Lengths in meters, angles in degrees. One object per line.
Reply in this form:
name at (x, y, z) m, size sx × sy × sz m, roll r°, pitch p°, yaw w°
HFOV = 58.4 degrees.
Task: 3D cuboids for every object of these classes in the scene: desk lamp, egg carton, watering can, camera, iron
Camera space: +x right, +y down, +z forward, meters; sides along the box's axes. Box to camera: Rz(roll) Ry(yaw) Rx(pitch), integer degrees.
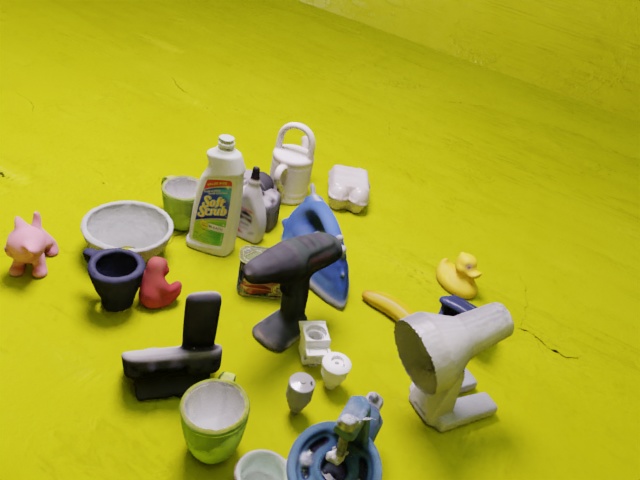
desk lamp at (0.206, 0.192, 0.898) m, size 0.204 × 0.213 × 0.117 m, roll -7°, pitch 40°, yaw -27°
egg carton at (0.072, -0.131, 1.434) m, size 0.107 × 0.069 × 0.150 m, roll 9°, pitch 35°, yaw -6°
watering can at (-0.064, -0.194, 1.366) m, size 0.101 × 0.194 × 0.173 m, roll 9°, pitch 35°, yaw -6°
camera at (-0.145, -0.107, 1.299) m, size 0.143 × 0.101 × 0.137 m, roll 23°, pitch 36°, yaw 13°
iron at (0.011, 0.004, 1.160) m, size 0.119 × 0.141 × 0.257 m, roll -5°, pitch 39°, yaw -24°

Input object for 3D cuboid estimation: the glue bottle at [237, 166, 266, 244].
glue bottle at (-0.144, -0.078, 1.195) m, size 0.078 × 0.173 × 0.037 m, roll 23°, pitch 36°, yaw 14°

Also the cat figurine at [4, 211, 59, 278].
cat figurine at (-0.509, 0.002, 1.005) m, size 0.067 × 0.118 × 0.127 m, roll 5°, pitch 36°, yaw -12°

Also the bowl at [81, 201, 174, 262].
bowl at (-0.367, -0.002, 1.097) m, size 0.167 × 0.075 × 0.167 m, roll 9°, pitch 35°, yaw -6°

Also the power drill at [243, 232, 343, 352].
power drill at (-0.053, 0.083, 0.968) m, size 0.075 × 0.208 × 0.230 m, roll 31°, pitch 38°, yaw 24°

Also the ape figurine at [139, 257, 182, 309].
ape figurine at (-0.286, 0.069, 1.009) m, size 0.077 × 0.092 × 0.076 m, roll 29°, pitch 38°, yaw 22°

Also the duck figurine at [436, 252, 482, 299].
duck figurine at (0.301, 0.064, 1.225) m, size 0.078 × 0.086 × 0.104 m, roll -17°, pitch 45°, yaw -37°

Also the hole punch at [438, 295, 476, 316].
hole punch at (0.277, 0.147, 1.096) m, size 0.108 × 0.091 × 0.101 m, roll 33°, pitch 39°, yaw 26°

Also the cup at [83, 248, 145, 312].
cup at (-0.358, 0.070, 0.981) m, size 0.117 × 0.095 × 0.092 m, roll 25°, pitch 36°, yaw 16°

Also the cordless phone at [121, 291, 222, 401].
cordless phone at (-0.216, 0.143, 0.848) m, size 0.148 × 0.185 × 0.094 m, roll -4°, pitch 38°, yaw -23°

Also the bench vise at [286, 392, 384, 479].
bench vise at (0.028, 0.254, 0.744) m, size 0.121 × 0.220 × 0.207 m, roll 14°, pitch 35°, yaw 2°
